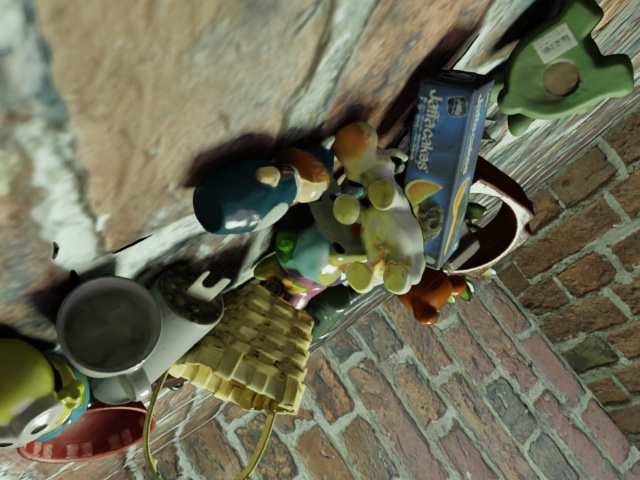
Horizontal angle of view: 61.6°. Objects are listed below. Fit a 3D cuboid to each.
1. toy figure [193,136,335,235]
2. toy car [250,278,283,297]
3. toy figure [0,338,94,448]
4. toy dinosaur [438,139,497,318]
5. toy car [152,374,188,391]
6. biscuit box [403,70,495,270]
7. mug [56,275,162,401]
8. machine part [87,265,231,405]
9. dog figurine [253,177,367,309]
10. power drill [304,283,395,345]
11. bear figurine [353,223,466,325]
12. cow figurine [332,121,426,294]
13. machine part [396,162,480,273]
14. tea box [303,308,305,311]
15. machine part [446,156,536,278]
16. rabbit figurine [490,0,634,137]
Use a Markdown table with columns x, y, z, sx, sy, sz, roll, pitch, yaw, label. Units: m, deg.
| x | y | z | sx | sy | sz | roll | pitch | yaw | label |
| --- | --- | --- | --- | --- | --- | --- | --- | --- | --- |
| -0.037 | -0.048 | 0.465 | 0.064 | 0.057 | 0.154 | 5 | -157 | 43 | toy figure |
| -0.125 | 0.110 | 0.796 | 0.202 | 0.056 | 0.073 | -33 | 161 | -22 | toy car |
| -0.262 | 0.137 | 0.485 | 0.082 | 0.089 | 0.180 | -46 | 179 | -15 | toy figure |
| 0.260 | -0.001 | 1.080 | 0.105 | 0.199 | 0.470 | -40 | 139 | -36 | toy dinosaur |
| -0.247 | 0.207 | 0.825 | 0.089 | 0.053 | 0.202 | -37 | 164 | 22 | toy car |
| 0.126 | -0.072 | 0.565 | 0.063 | 0.059 | 0.202 | -36 | 138 | -47 | biscuit box |
| -0.185 | 0.092 | 0.483 | 0.081 | 0.109 | 0.107 | -34 | -178 | -30 | mug |
| -0.183 | 0.104 | 0.577 | 0.243 | 0.079 | 0.079 | -41 | 166 | 26 | machine part |
| -0.020 | 0.025 | 0.656 | 0.219 | 0.108 | 0.191 | -43 | 167 | 36 | dog figurine |
| 0.047 | 0.114 | 1.014 | 0.207 | 0.086 | 0.232 | -24 | 161 | -19 | power drill |
| 0.112 | 0.045 | 0.827 | 0.120 | 0.196 | 0.132 | -44 | 175 | -28 | bear figurine |
| 0.064 | -0.034 | 0.536 | 0.068 | 0.167 | 0.098 | -9 | -178 | 33 | cow figurine |
| 0.143 | -0.035 | 0.725 | 0.056 | 0.179 | 0.179 | -39 | 167 | 3 | machine part |
| -0.115 | 0.158 | 0.959 | 0.098 | 0.068 | 0.169 | -21 | 159 | -48 | tea box |
| 0.231 | -0.036 | 0.900 | 0.201 | 0.201 | 0.087 | -45 | -153 | 34 | machine part |
| 0.276 | -0.193 | 0.636 | 0.159 | 0.121 | 0.170 | -41 | -179 | 33 | rabbit figurine |
